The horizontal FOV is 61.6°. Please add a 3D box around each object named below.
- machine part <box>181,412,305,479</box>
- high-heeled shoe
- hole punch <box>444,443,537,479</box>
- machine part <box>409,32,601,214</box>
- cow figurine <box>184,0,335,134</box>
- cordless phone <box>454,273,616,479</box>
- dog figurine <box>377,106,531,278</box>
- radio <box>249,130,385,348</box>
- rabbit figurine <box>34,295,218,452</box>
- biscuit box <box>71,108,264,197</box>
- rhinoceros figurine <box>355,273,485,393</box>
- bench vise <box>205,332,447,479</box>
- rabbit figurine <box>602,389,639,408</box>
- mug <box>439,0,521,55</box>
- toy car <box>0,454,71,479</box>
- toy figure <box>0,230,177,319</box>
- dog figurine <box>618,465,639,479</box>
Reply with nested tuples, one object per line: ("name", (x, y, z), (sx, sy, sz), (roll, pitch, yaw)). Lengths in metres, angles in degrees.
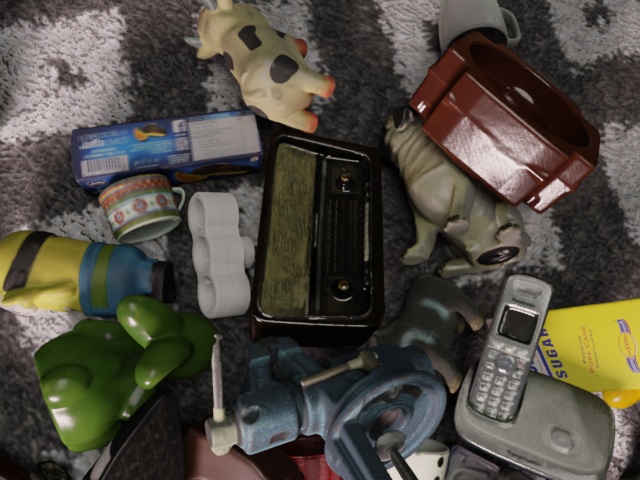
("machine part", (-0.097, 0.253, 0.494), (0.180, 0.056, 0.179), (-1, 88, 20))
("high-heeled shoe", (-0.203, 0.239, 0.481), (0.086, 0.145, 0.248), (30, 75, -38))
("hole punch", (0.176, 0.288, 0.564), (0.115, 0.092, 0.142), (37, 69, -29))
("machine part", (0.213, -0.138, 0.617), (0.201, 0.087, 0.201), (40, 38, 4))
("cow figurine", (-0.076, -0.210, 0.616), (0.127, 0.085, 0.195), (8, 41, -35))
("cordless phone", (0.226, 0.135, 0.539), (0.147, 0.088, 0.184), (17, 94, 23))
("dog figurine", (0.160, -0.065, 0.640), (0.172, 0.121, 0.190), (20, 52, -37))
("radio", (-0.001, -0.002, 0.577), (0.131, 0.073, 0.229), (7, 62, -7))
("rabbit figurine", (-0.179, 0.109, 0.524), (0.170, 0.159, 0.121), (-19, 70, -28))
("biscuit box", (-0.168, -0.098, 0.607), (0.203, 0.063, 0.059), (-10, 79, -10))
("rhinoceros figurine", (0.098, 0.124, 0.588), (0.112, 0.073, 0.190), (36, 74, 0))
("bench vise", (0.029, 0.166, 0.441), (0.223, 0.241, 0.128), (2, 118, -31))
("rabbit figurine", (0.418, 0.174, 0.620), (0.162, 0.121, 0.173), (-1, 63, 1))
("mug", (0.206, -0.289, 0.702), (0.110, 0.080, 0.107), (-4, 68, -6))
("toy car", (-0.337, 0.218, 0.510), (0.202, 0.053, 0.089), (34, 85, -3))
("toy figure", (-0.244, 0.036, 0.555), (0.180, 0.082, 0.089), (0, 66, -4))
("dog figurine", (0.342, 0.373, 0.550), (0.191, 0.108, 0.219), (45, 77, 3))
